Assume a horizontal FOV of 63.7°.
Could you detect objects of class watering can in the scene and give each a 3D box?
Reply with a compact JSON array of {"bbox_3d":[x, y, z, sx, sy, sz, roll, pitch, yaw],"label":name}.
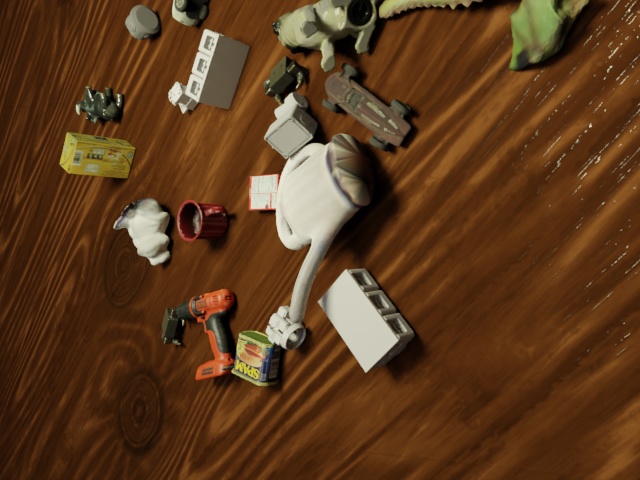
[{"bbox_3d":[0.003,-0.046,0.909,0.103,0.356,0.221,22,-43,-37],"label":"watering can"}]

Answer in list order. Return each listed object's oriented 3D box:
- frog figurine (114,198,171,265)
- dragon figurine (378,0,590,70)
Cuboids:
[{"bbox_3d":[-0.429,-0.023,1.314,0.136,0.159,0.125,-42,10,23],"label":"frog figurine"},{"bbox_3d":[0.261,-0.361,0.739,0.123,0.244,0.405,-12,-11,-38],"label":"dragon figurine"}]
